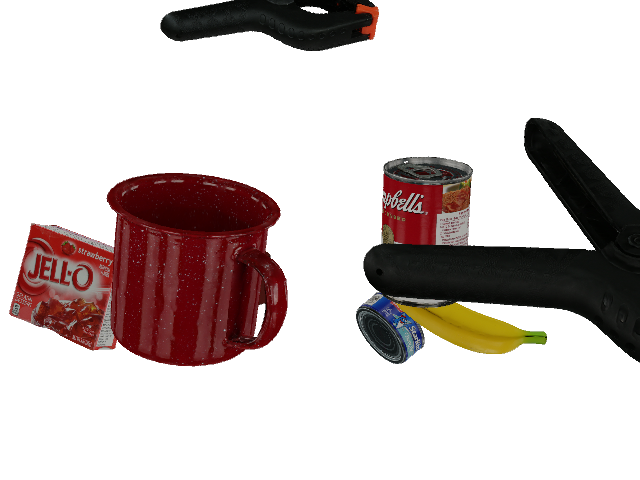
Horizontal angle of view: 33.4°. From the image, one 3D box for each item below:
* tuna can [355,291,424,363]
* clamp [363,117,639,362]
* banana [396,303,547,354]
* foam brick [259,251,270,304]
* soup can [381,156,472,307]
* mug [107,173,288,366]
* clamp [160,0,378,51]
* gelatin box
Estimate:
[{"bbox_3d":[0.082,0.105,1.277,0.033,0.086,0.086,-37,17,-24],"label":"tuna can"},{"bbox_3d":[0.136,0.017,0.501,0.164,0.036,0.210,-32,49,-33],"label":"clamp"},{"bbox_3d":[0.120,0.068,1.029,0.069,0.037,0.198,2,20,-44],"label":"banana"},{"bbox_3d":[-0.090,0.025,0.993,0.052,0.051,0.078,-14,34,-35],"label":"foam brick"},{"bbox_3d":[0.081,-0.007,0.824,0.068,0.102,0.068,1,20,0],"label":"soup can"},{"bbox_3d":[-0.063,0.020,0.582,0.117,0.081,0.093,23,26,33],"label":"mug"},{"bbox_3d":[-0.038,-0.202,0.868,0.171,0.120,0.039,7,-27,-5],"label":"clamp"},{"bbox_3d":[-0.185,0.033,0.795,0.089,0.073,0.030,19,6,27],"label":"gelatin box"}]
